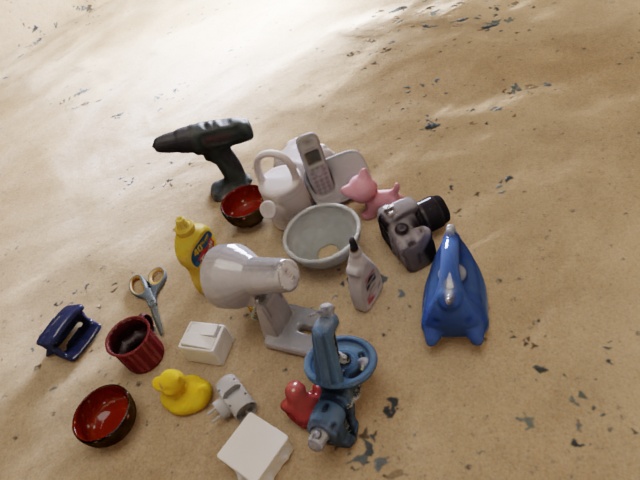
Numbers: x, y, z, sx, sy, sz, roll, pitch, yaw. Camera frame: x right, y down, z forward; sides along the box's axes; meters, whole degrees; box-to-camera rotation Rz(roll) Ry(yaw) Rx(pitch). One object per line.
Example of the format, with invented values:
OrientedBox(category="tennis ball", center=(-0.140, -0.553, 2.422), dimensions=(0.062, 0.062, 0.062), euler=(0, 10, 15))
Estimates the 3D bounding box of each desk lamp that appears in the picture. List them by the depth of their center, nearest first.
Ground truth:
OrientedBox(category="desk lamp", center=(-0.092, 0.102, 1.045), dimensions=(0.202, 0.214, 0.118), euler=(8, 52, 26))

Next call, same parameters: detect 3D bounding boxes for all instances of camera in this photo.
OrientedBox(category="camera", center=(0.197, -0.034, 1.151), dimensions=(0.137, 0.101, 0.143), euler=(-26, 46, -5))

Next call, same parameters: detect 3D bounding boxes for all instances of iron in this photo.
OrientedBox(category="iron", center=(0.236, 0.057, 1.024), dimensions=(0.118, 0.142, 0.258), euler=(-4, 48, 16))

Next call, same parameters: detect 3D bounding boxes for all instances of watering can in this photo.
OrientedBox(category="watering can", center=(-0.084, -0.113, 1.255), dimensions=(0.101, 0.194, 0.172), euler=(-16, 46, 5))

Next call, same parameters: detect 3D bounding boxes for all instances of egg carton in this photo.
OrientedBox(category="egg carton", center=(-0.039, -0.192, 1.400), dimensions=(0.149, 0.069, 0.107), euler=(20, 58, 32))

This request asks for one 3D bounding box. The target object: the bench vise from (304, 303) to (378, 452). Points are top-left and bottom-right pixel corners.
OrientedBox(category="bench vise", center=(0.029, 0.213, 0.895), dimensions=(0.121, 0.220, 0.207), euler=(-10, 46, 10))

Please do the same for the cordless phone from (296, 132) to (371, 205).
OrientedBox(category="cordless phone", center=(0.028, -0.171, 1.276), dimensions=(0.147, 0.185, 0.094), euler=(-26, 46, -5))

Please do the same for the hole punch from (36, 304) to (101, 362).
OrientedBox(category="hole punch", center=(-0.540, 0.189, 1.205), dimensions=(0.100, 0.091, 0.109), euler=(11, 53, 27))

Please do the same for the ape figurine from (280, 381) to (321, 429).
OrientedBox(category="ape figurine", center=(-0.031, 0.267, 0.957), dimensions=(0.077, 0.092, 0.076), euler=(-12, 46, 8))

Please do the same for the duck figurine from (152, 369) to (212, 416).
OrientedBox(category="duck figurine", center=(-0.253, 0.267, 1.037), dimensions=(0.104, 0.086, 0.077), euler=(-3, 48, 17))

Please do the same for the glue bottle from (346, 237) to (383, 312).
OrientedBox(category="glue bottle", center=(0.075, 0.056, 1.059), dimensions=(0.037, 0.173, 0.078), euler=(13, 54, 29))

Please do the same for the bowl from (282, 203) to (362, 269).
OrientedBox(category="bowl", center=(0.011, 0.004, 1.197), dimensions=(0.167, 0.075, 0.167), euler=(-10, 46, 10))

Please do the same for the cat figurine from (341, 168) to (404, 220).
OrientedBox(category="cat figurine", center=(0.115, -0.102, 1.230), dimensions=(0.127, 0.118, 0.067), euler=(2, 49, 21))

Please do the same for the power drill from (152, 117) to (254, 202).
OrientedBox(category="power drill", center=(-0.257, -0.198, 1.383), dimensions=(0.229, 0.209, 0.075), euler=(-23, 45, -2))
